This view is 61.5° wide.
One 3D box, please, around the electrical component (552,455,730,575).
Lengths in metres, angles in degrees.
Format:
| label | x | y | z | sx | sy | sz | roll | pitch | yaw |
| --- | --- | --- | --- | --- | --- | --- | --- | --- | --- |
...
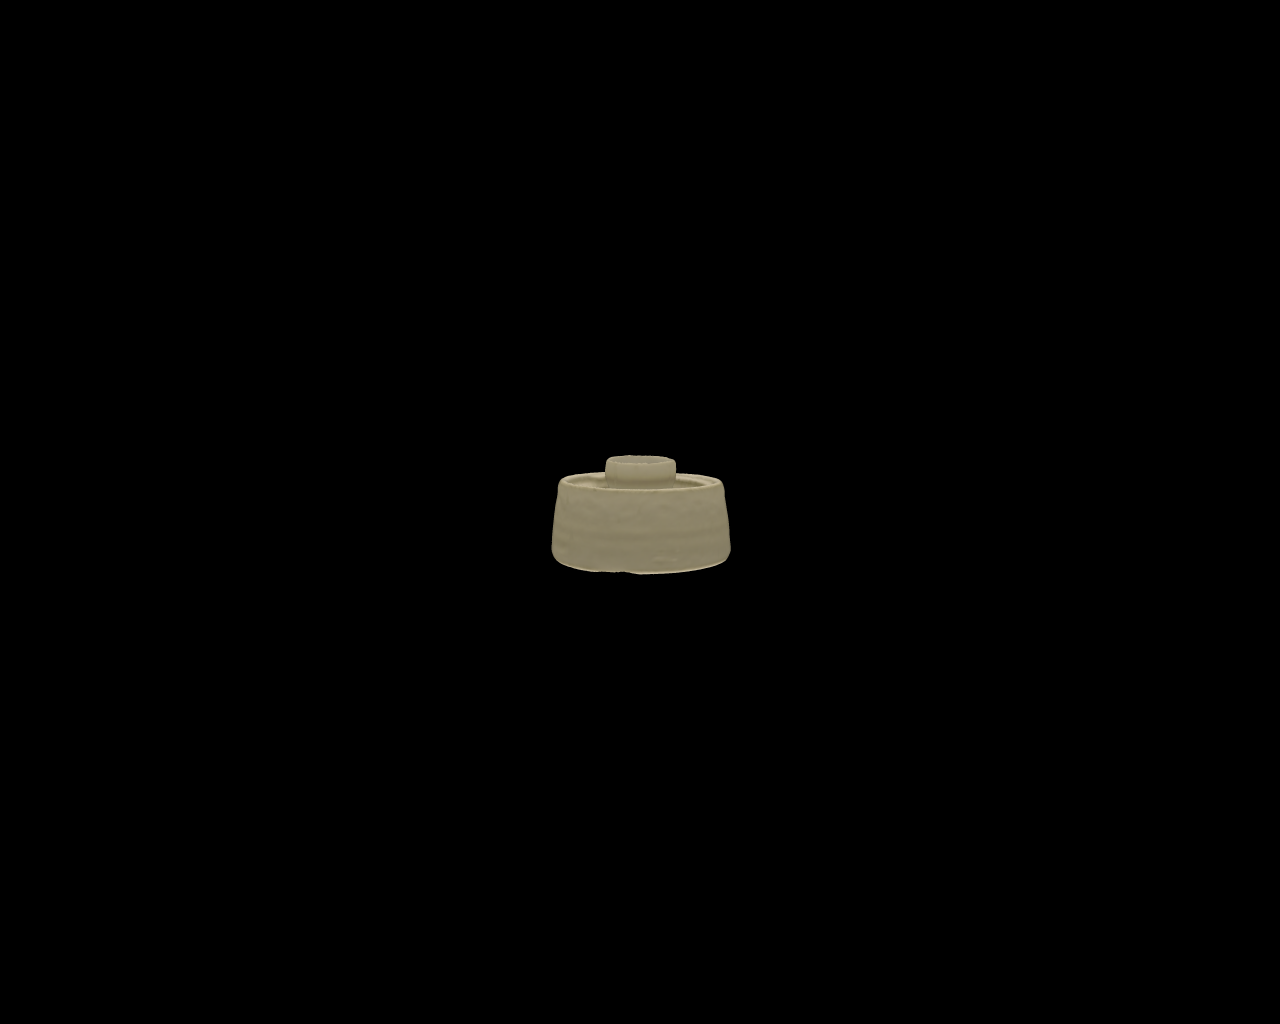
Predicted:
| label | x | y | z | sx | sy | sz | roll | pitch | yaw |
| --- | --- | --- | --- | --- | --- | --- | --- | --- | --- |
| electrical component | 0.001 | -0.003 | 0.650 | 0.108 | 0.060 | 0.108 | 0 | 9 | 0 |
